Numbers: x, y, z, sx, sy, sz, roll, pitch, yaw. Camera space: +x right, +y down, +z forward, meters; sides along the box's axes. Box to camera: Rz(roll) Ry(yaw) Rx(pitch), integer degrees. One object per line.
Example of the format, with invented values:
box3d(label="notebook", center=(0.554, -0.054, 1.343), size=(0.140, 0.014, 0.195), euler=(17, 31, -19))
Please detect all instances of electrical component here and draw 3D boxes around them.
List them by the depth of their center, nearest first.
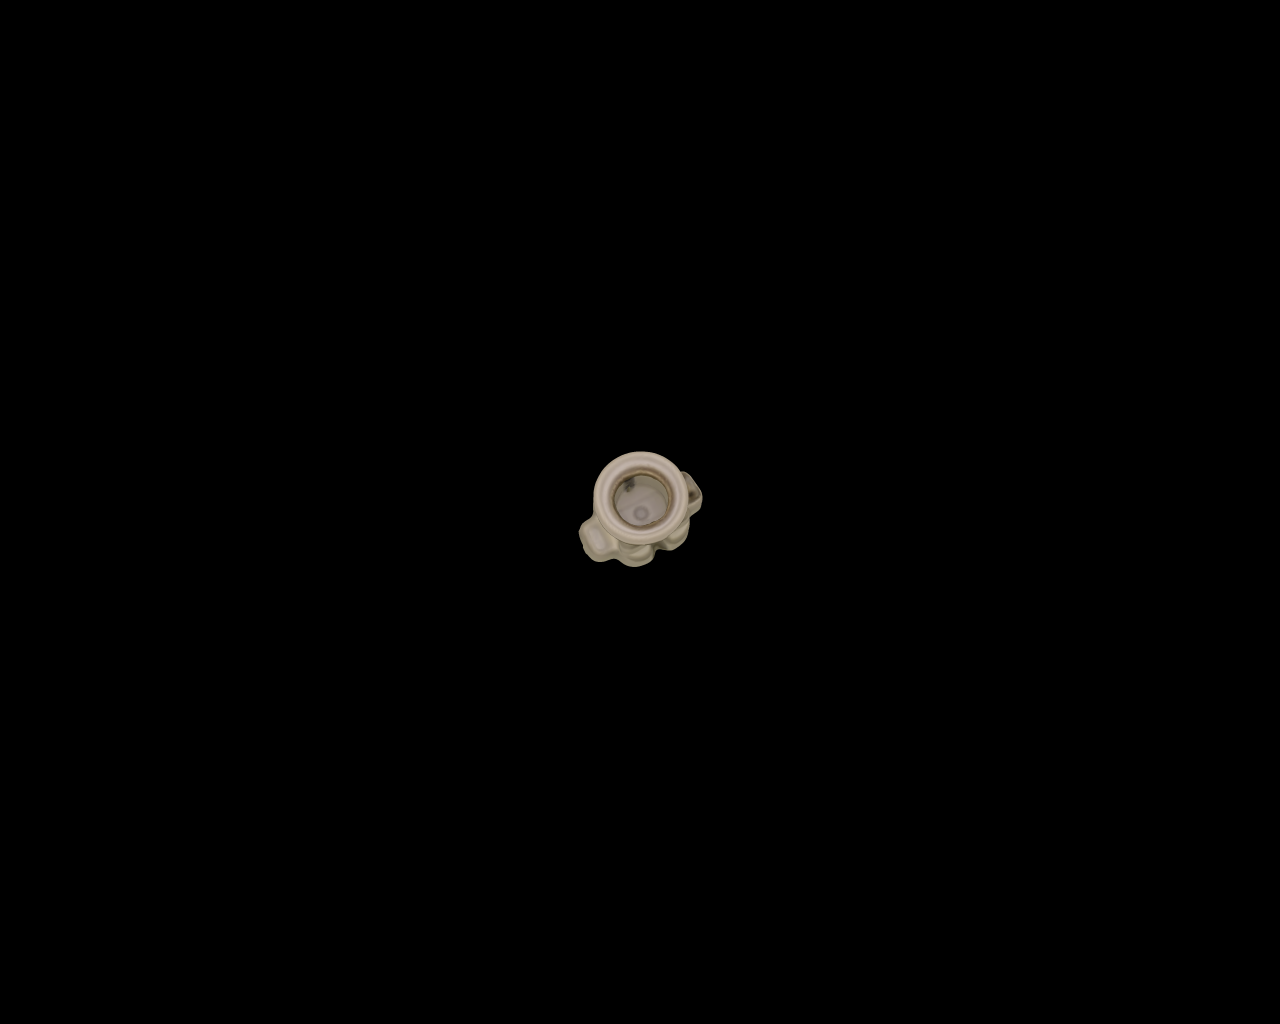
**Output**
box3d(label="electrical component", center=(0.001, -0.003, 0.650), size=(0.078, 0.058, 0.057), euler=(-27, -14, -7))
